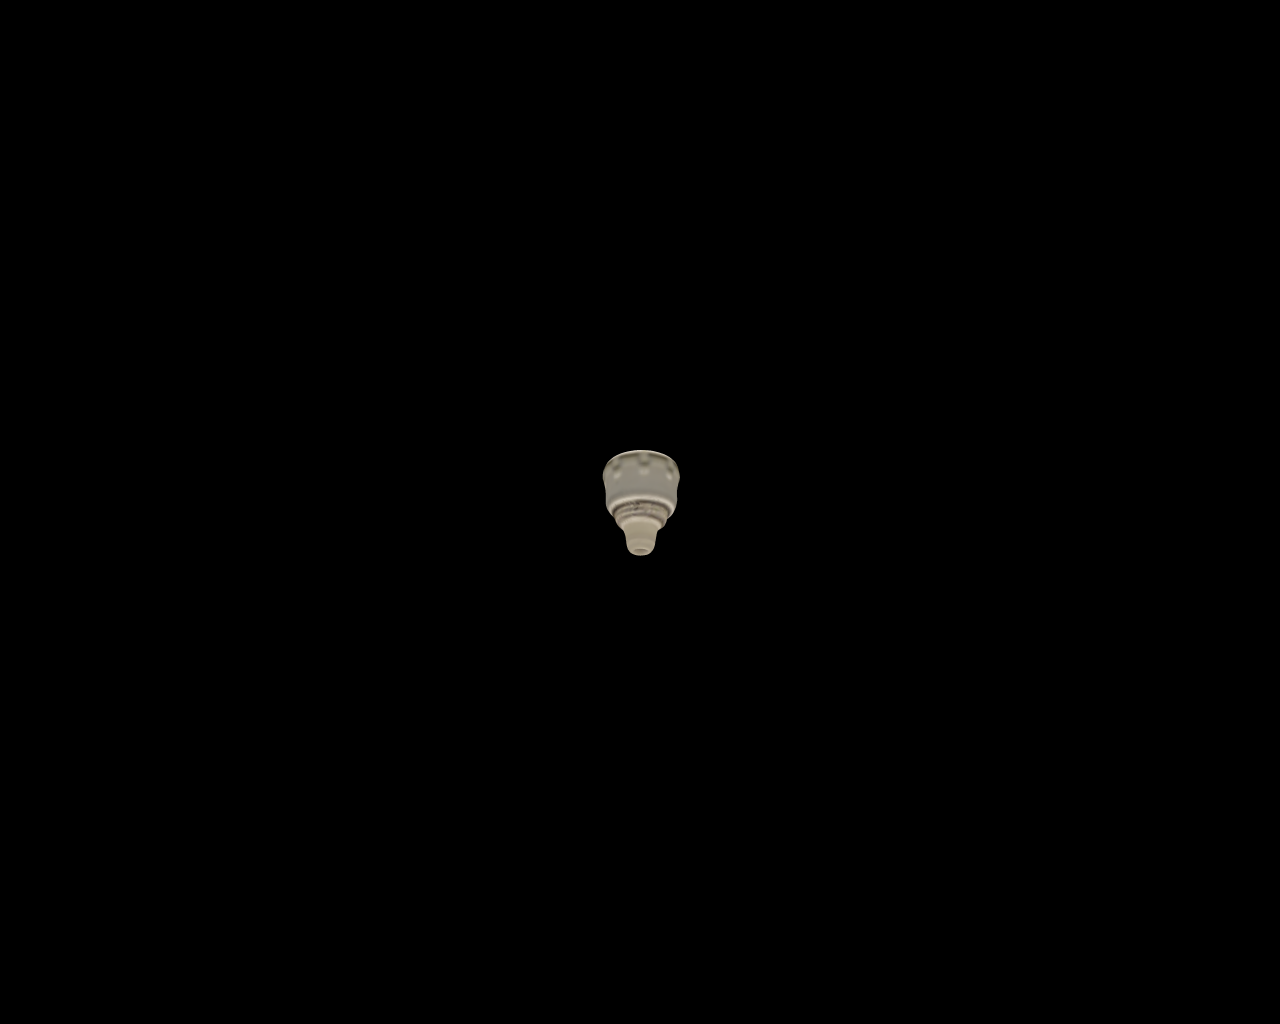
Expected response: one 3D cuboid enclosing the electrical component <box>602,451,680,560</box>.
[{"bbox_3d":[0.001,-0.003,0.650,0.048,0.062,0.048,0,-27,0],"label":"electrical component"}]
